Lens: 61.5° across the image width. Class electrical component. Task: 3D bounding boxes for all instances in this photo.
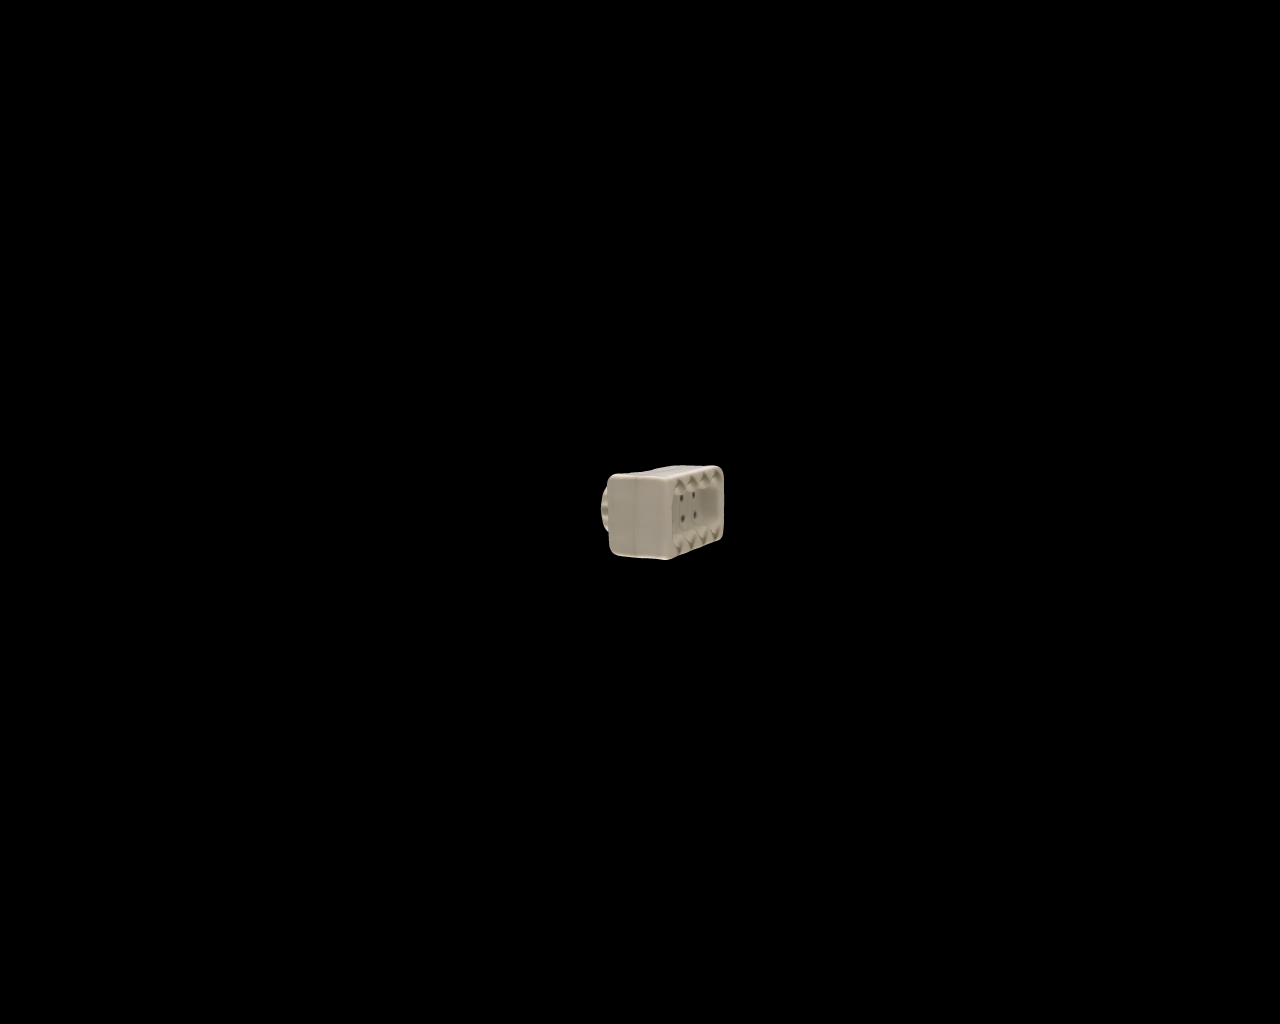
[{"bbox_3d":[0.001,-0.003,0.650,0.076,0.047,0.083,4,8,28],"label":"electrical component"}]
